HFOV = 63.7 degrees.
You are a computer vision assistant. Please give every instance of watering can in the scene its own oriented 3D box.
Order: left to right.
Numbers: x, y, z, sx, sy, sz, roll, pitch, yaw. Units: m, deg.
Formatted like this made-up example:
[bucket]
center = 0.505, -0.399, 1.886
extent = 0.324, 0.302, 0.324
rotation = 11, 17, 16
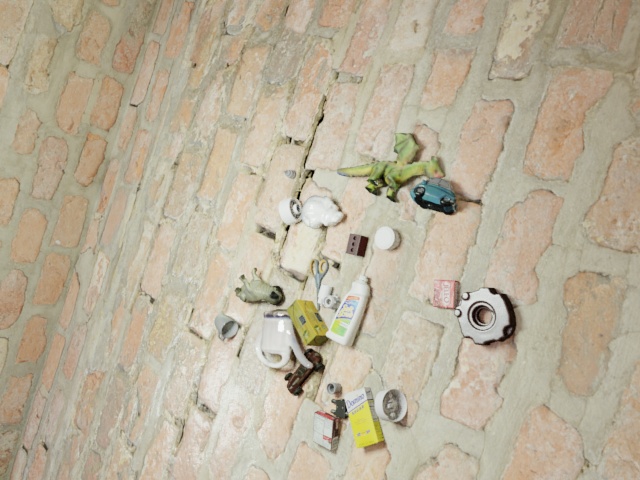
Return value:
[watering can]
center = -0.136, 0.378, 1.969
extent = 0.346, 0.103, 0.226
rotation = -7, 74, 46

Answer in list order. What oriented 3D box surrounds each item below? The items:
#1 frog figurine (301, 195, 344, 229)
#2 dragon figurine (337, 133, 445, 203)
[frog figurine]
center = 0.006, -0.099, 1.977
extent = 0.138, 0.121, 0.161
rotation = -51, 39, -6
[dragon figurine]
center = 0.256, -0.279, 1.849
extent = 0.414, 0.120, 0.244
rotation = 29, 81, 38
